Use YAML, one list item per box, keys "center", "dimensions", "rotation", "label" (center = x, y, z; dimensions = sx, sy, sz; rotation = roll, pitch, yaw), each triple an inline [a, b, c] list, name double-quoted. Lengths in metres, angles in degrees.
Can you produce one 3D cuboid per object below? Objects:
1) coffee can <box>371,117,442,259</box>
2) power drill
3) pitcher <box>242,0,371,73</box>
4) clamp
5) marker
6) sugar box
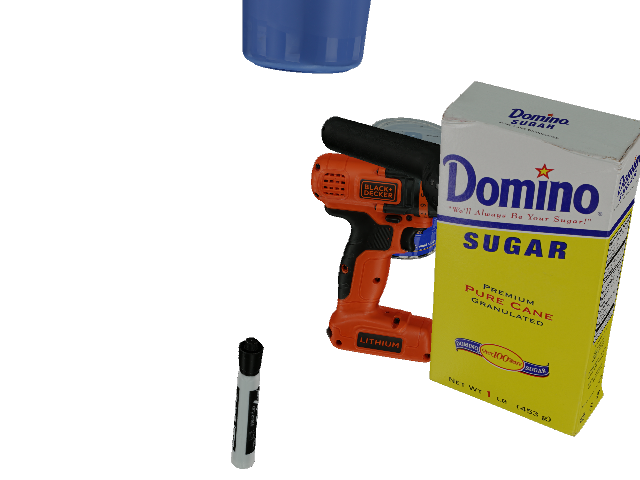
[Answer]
- center: [0.101, -0.063, 1.275]
  dimensions: [0.102, 0.140, 0.103]
  rotation: [6, 28, -3]
  label: "coffee can"
- center: [0.080, 0.014, 0.979]
  dimensions: [0.184, 0.188, 0.057]
  rotation: [8, 19, 14]
  label: "power drill"
- center: [-0.001, -0.268, 0.906]
  dimensions: [0.145, 0.243, 0.149]
  rotation: [7, 18, 7]
  label: "pitcher"
- center: [0.096, -0.051, 0.750]
  dimensions: [0.164, 0.036, 0.210]
  rotation: [-4, 27, -10]
  label: "clamp"
- center: [-0.057, 0.126, 0.829]
  dimensions: [0.020, 0.121, 0.020]
  rotation: [5, 31, -3]
  label: "marker"
- center: [0.107, 0.013, 0.556]
  dimensions: [0.093, 0.176, 0.048]
  rotation: [18, 42, 27]
  label: "sugar box"
